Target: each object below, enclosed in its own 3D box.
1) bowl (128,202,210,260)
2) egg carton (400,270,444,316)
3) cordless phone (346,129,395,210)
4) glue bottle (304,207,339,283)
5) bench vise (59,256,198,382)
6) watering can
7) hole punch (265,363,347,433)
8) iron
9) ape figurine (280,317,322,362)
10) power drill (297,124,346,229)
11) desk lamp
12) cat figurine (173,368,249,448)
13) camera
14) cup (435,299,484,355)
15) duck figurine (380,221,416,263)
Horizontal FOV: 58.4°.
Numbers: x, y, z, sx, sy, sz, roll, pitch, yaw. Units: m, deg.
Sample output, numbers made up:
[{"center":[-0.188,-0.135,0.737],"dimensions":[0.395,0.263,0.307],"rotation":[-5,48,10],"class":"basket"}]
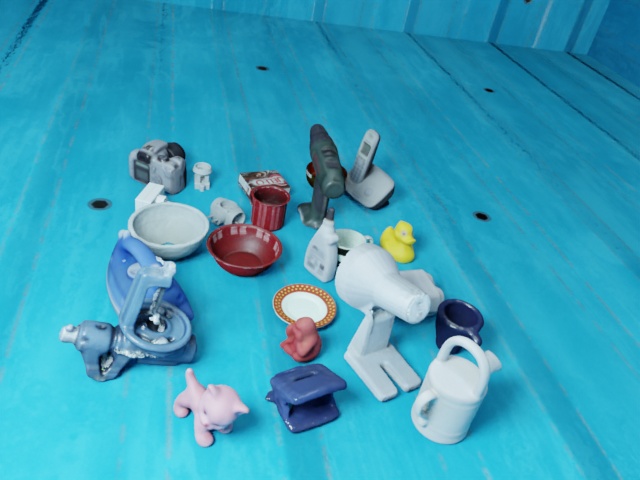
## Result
[{"center":[-0.322,-0.008,1.225],"dimensions":[0.167,0.075,0.167],"rotation":[8,35,-6],"class":"bowl"},{"center":[0.184,0.117,1.208],"dimensions":[0.151,0.069,0.107],"rotation":[-3,38,-21],"class":"egg carton"},{"center":[0.140,-0.187,1.516],"dimensions":[0.094,0.185,0.147],"rotation":[-17,45,-35],"class":"cordless phone"},{"center":[0.011,0.004,1.222],"dimensions":[0.037,0.173,0.078],"rotation":[-22,47,-38],"class":"glue bottle"},{"center":[-0.296,0.133,0.911],"dimensions":[0.208,0.220,0.121],"rotation":[-15,43,-33],"class":"bench vise"},{"center":[0.227,0.235,0.948],"dimensions":[0.100,0.194,0.173],"rotation":[28,38,22],"class":"watering can"},{"center":[-0.024,0.246,0.946],"dimensions":[0.109,0.091,0.100],"rotation":[-11,41,-29],"class":"hole punch"},{"center":[-0.338,0.057,1.072],"dimensions":[0.119,0.141,0.257],"rotation":[-19,46,-36],"class":"iron"},{"center":[-0.031,0.175,1.042],"dimensions":[0.076,0.092,0.078],"rotation":[9,35,-5],"class":"ape figurine"},{"center":[0.000,-0.145,1.395],"dimensions":[0.076,0.208,0.229],"rotation":[-1,37,-18],"class":"power drill"},{"center":[0.114,0.138,1.031],"dimensions":[0.118,0.213,0.202],"rotation":[-14,42,-31],"class":"desk lamp"},{"center":[-0.168,0.248,0.877],"dimensions":[0.067,0.118,0.127],"rotation":[-24,49,-40],"class":"cat figurine"},{"center":[-0.390,-0.202,1.452],"dimensions":[0.143,0.101,0.137],"rotation":[22,36,14],"class":"camera"},{"center":[0.269,0.186,1.115],"dimensions":[0.092,0.095,0.117],"rotation":[-5,39,-23],"class":"cup"},{"center":[0.192,-0.007,1.367],"dimensions":[0.078,0.086,0.104],"rotation":[-10,41,-28],"class":"duck figurine"}]
